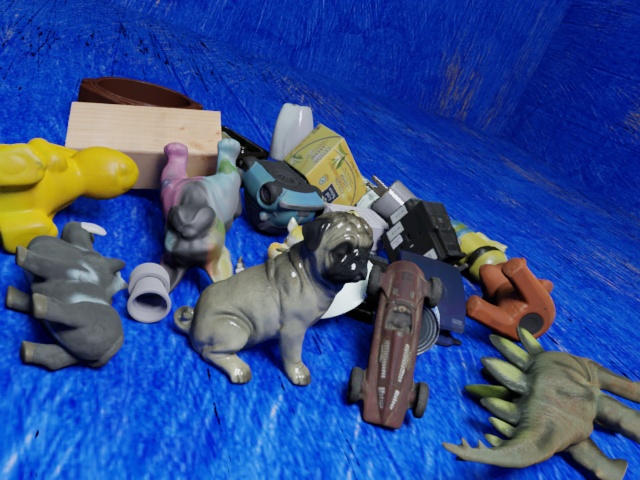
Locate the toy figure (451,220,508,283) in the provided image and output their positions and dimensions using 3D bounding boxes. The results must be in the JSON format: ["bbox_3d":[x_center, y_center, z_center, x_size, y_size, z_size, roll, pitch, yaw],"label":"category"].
[{"bbox_3d":[0.284,0.019,1.056,0.089,0.082,0.180,-17,49,-40],"label":"toy figure"}]

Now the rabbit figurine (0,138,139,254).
[{"bbox_3d":[-0.313,-0.067,0.653,0.173,0.121,0.163,-19,21,-31],"label":"rabbit figurine"}]

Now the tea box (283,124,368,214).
[{"bbox_3d":[0.015,-0.116,0.978,0.068,0.098,0.169,39,-7,32],"label":"tea box"}]

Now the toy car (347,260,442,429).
[{"bbox_3d":[0.087,0.110,0.614,0.089,0.053,0.202,15,54,2],"label":"toy car"}]

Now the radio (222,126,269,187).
[{"bbox_3d":[-0.202,-0.149,0.978,0.131,0.073,0.229,31,25,17],"label":"radio"}]

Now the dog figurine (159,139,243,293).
[{"bbox_3d":[-0.158,-0.017,0.708,0.108,0.191,0.219,1,57,-7],"label":"dog figurine"}]

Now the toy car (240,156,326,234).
[{"bbox_3d":[-0.076,-0.064,0.872,0.109,0.102,0.162,0,32,-45],"label":"toy car"}]

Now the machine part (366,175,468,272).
[{"bbox_3d":[0.179,-0.028,1.005,0.243,0.079,0.079,44,25,1],"label":"machine part"}]

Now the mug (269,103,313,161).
[{"bbox_3d":[-0.044,-0.204,1.027,0.081,0.107,0.109,17,18,20],"label":"mug"}]

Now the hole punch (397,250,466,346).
[{"bbox_3d":[0.153,0.085,0.787,0.142,0.092,0.116,19,27,-18],"label":"hole punch"}]

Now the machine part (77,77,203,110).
[{"bbox_3d":[-0.338,-0.241,1.021,0.202,0.087,0.201,28,24,18],"label":"machine part"}]

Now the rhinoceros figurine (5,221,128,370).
[{"bbox_3d":[-0.243,0.043,0.531,0.112,0.073,0.190,4,30,-34],"label":"rhinoceros figurine"}]

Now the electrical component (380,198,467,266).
[{"bbox_3d":[0.165,-0.002,0.893,0.058,0.115,0.134,6,56,-40],"label":"electrical component"}]

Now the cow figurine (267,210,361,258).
[{"bbox_3d":[-0.001,-0.001,0.817,0.068,0.098,0.167,44,30,28],"label":"cow figurine"}]

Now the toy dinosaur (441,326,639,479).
[{"bbox_3d":[0.281,0.198,0.648,0.199,0.105,0.471,26,13,27],"label":"toy dinosaur"}]

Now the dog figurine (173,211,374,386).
[{"bbox_3d":[-0.049,0.041,0.565,0.172,0.190,0.121,8,27,-27],"label":"dog figurine"}]

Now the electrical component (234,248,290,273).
[{"bbox_3d":[-0.063,0.047,0.687,0.102,0.045,0.078,-13,28,-9],"label":"electrical component"}]

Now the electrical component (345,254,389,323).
[{"bbox_3d":[0.065,0.058,0.783,0.048,0.074,0.119,20,20,-9],"label":"electrical component"}]

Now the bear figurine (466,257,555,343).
[{"bbox_3d":[0.293,0.075,0.859,0.132,0.120,0.196,38,18,-14],"label":"bear figurine"}]
